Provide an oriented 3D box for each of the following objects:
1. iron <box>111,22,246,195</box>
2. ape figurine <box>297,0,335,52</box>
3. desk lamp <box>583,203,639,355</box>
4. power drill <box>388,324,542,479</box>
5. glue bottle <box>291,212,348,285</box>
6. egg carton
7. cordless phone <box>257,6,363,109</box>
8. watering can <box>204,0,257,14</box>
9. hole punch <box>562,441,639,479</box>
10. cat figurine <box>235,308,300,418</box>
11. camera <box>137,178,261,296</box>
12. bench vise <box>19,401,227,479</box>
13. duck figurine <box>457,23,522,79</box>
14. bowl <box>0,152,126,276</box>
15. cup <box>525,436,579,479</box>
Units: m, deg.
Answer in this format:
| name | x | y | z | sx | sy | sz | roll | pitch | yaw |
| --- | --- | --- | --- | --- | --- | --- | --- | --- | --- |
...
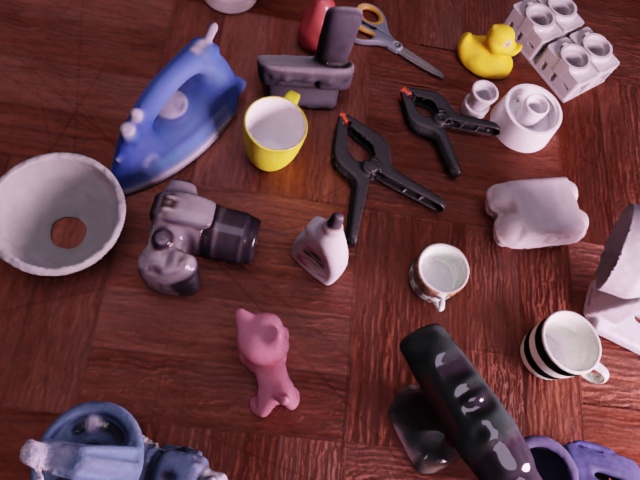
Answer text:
| name | x | y | z | sx | sy | sz | roll | pitch | yaw |
| --- | --- | --- | --- | --- | --- | --- | --- | --- | --- |
| iron | -0.211 | -0.181 | 0.787 | 0.118 | 0.141 | 0.259 | 32 | 66 | 4 |
| ape figurine | 0.002 | -0.352 | 0.922 | 0.076 | 0.092 | 0.077 | -19 | 73 | -17 |
| desk lamp | 0.447 | 0.059 | 0.768 | 0.203 | 0.213 | 0.118 | 26 | 66 | 2 |
| power drill | 0.155 | 0.215 | 0.655 | 0.076 | 0.208 | 0.229 | -23 | 74 | -18 |
| glue bottle | 0.007 | 0.003 | 0.734 | 0.078 | 0.173 | 0.037 | 36 | 67 | 6 |
| egg carton | 0.326 | -0.039 | 0.865 | 0.150 | 0.069 | 0.107 | -6 | 69 | -12 |
| cordless phone | -0.016 | -0.281 | 0.839 | 0.148 | 0.185 | 0.094 | -3 | 69 | -11 |
| watering can | -0.131 | -0.457 | 0.885 | 0.173 | 0.194 | 0.101 | 0 | 68 | -10 |
| hole punch | 0.349 | 0.308 | 0.716 | 0.108 | 0.091 | 0.101 | 16 | 66 | -3 |
| cat figurine | -0.062 | 0.144 | 0.695 | 0.067 | 0.117 | 0.127 | -15 | 71 | -15 |
| camera | -0.152 | -0.002 | 0.747 | 0.137 | 0.100 | 0.143 | 12 | 67 | -5 |
| bench vise | -0.201 | 0.220 | 0.584 | 0.207 | 0.219 | 0.121 | -4 | 69 | -11 |
| duck figurine | 0.289 | -0.330 | 0.967 | 0.104 | 0.086 | 0.077 | 27 | 66 | 2 |
| bowl | -0.332 | -0.024 | 0.739 | 0.167 | 0.074 | 0.167 | 4 | 68 | -9 |
| cup | 0.239 | 0.290 | 0.702 | 0.118 | 0.095 | 0.091 | 4 | 68 | -8 |
